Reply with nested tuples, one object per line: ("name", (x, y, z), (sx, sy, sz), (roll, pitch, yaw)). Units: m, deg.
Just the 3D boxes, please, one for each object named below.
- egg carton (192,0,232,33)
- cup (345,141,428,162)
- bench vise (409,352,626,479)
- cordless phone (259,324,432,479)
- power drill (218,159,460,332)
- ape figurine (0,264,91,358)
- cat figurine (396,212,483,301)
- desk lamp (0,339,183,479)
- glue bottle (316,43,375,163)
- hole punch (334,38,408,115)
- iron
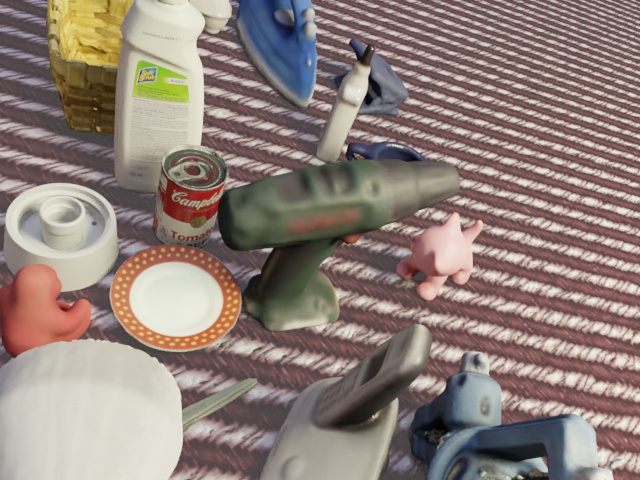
("egg carton", (-0.220, -0.394, 0.927), (0.151, 0.069, 0.107), (3, 49, -21))
("cup", (0.078, -0.072, 0.750), (0.118, 0.095, 0.092), (25, 45, -1))
("bench vise", (0.137, 0.173, 0.468), (0.122, 0.219, 0.207), (3, 49, -21))
("cordless phone", (0.024, 0.153, 0.461), (0.094, 0.185, 0.148), (26, 45, 0))
("power drill", (0.005, 0.002, 0.571), (0.230, 0.208, 0.075), (-5, 52, -27))
("ape figurine", (-0.243, 0.056, 0.496), (0.078, 0.092, 0.076), (29, 45, 3))
("cat figurine", (0.152, 0.012, 0.691), (0.128, 0.117, 0.067), (-24, 63, -37))
("desk lamp", (-0.146, 0.193, 0.329), (0.118, 0.213, 0.203), (6, 48, -19))
("glue bottle", (0.039, -0.191, 0.785), (0.037, 0.173, 0.078), (19, 45, -6))
("hole punch", (0.090, -0.268, 0.934), (0.101, 0.091, 0.108), (-7, 53, -28))
("iron", (-0.046, -0.343, 0.906), (0.119, 0.141, 0.258), (-5, 53, -27))
